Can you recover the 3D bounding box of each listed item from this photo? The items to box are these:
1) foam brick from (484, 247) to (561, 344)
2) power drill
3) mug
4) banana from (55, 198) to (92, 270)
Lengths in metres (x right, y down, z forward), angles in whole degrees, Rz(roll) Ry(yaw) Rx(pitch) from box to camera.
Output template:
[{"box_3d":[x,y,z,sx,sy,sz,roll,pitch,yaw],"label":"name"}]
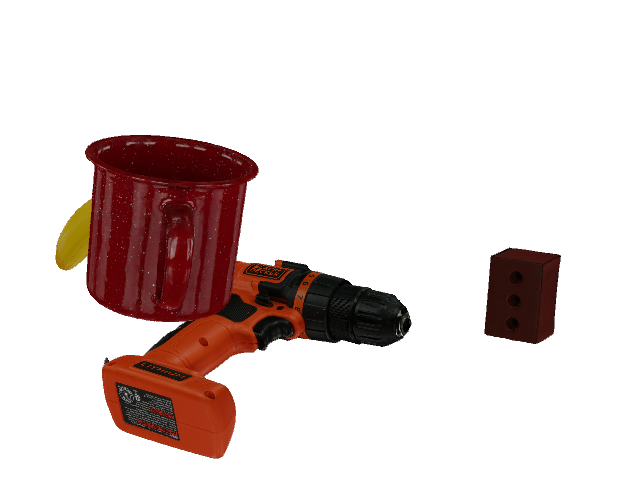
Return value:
[{"box_3d":[0.187,0.051,0.988,0.053,0.078,0.051,9,14,29],"label":"foam brick"},{"box_3d":[-0.050,0.078,0.771,0.185,0.057,0.187,8,29,30],"label":"power drill"},{"box_3d":[-0.082,-0.003,0.576,0.093,0.081,0.117,3,19,-17],"label":"mug"},{"box_3d":[-0.188,-0.018,1.014,0.198,0.069,0.037,-13,18,28],"label":"banana"}]
